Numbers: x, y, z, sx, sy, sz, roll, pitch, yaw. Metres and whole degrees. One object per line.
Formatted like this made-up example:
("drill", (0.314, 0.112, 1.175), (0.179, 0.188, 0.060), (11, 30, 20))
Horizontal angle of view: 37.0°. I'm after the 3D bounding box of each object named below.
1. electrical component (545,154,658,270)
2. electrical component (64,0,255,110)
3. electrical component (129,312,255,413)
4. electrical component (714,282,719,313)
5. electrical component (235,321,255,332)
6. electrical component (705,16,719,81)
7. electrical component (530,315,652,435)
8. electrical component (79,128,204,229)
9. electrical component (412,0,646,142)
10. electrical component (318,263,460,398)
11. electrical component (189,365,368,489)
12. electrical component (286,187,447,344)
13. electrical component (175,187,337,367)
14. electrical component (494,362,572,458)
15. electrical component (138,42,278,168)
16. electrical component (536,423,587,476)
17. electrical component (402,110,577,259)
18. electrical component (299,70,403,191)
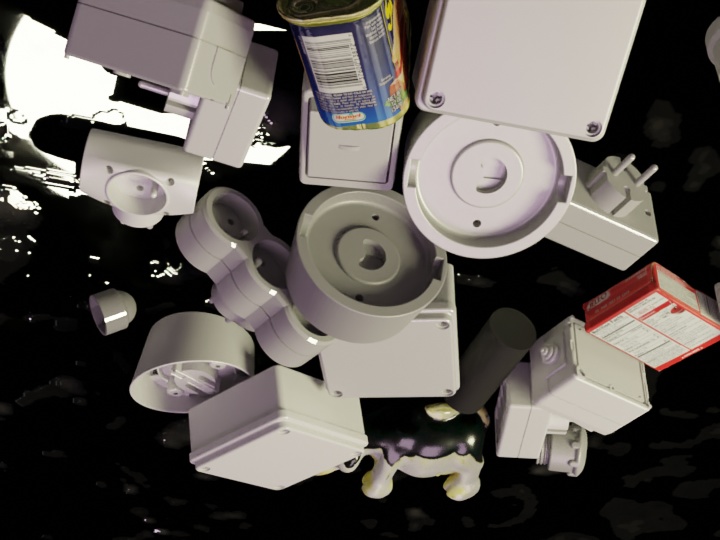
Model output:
("electrical component", (0.166, -0.050, 0.721), (0.083, 0.047, 0.075), (21, 137, -20))
("electrical component", (-0.117, -0.136, 0.607), (0.096, 0.061, 0.062), (20, -173, 18))
("electrical component", (-0.136, 0.081, 0.889), (0.099, 0.064, 0.099), (2, 140, 2))
("electrical component", (0.313, 0.051, 0.810), (0.047, 0.075, 0.083), (-28, 131, 32))
("electrical component", (-0.081, 0.028, 0.838), (0.048, 0.048, 0.062), (-2, 147, 7))
("electrical component", (0.226, -0.124, 0.630), (0.040, 0.046, 0.040), (2, 142, 2))
("electrical component", (0.178, 0.086, 0.873), (0.096, 0.061, 0.061), (24, 136, -23))
("electrical component", (-0.151, -0.056, 0.742), (0.077, 0.044, 0.079), (11, 140, -9))
("electrical component", (0.092, -0.136, 0.590), (0.109, 0.056, 0.108), (9, 115, -7))
("electrical component", (0.022, 0.049, 0.844), (0.109, 0.056, 0.108), (-1, 140, 6))
("electrical component", (-0.069, 0.133, 0.898), (0.109, 0.056, 0.109), (-29, 145, 30))
("electrical component", (0.000, 0.000, 0.752), (0.108, 0.108, 0.060), (14, 145, -12))
("electrical component", (-0.082, 0.013, 0.778), (0.138, 0.052, 0.074), (50, 128, -3))
("electrical component", (0.160, 0.122, 0.930), (0.076, 0.047, 0.083), (3, 140, 0))
("electrical component", (-0.099, -0.111, 0.669), (0.077, 0.047, 0.065), (16, 138, -14))
("electrical component", (0.174, 0.161, 0.979), (0.062, 0.048, 0.048), (6, 141, 8))
("electrical component", (0.079, -0.069, 0.688), (0.108, 0.060, 0.108), (-1, 118, -2))
("electrical component", (-0.006, -0.090, 0.676), (0.062, 0.061, 0.096), (5, 140, -1))
